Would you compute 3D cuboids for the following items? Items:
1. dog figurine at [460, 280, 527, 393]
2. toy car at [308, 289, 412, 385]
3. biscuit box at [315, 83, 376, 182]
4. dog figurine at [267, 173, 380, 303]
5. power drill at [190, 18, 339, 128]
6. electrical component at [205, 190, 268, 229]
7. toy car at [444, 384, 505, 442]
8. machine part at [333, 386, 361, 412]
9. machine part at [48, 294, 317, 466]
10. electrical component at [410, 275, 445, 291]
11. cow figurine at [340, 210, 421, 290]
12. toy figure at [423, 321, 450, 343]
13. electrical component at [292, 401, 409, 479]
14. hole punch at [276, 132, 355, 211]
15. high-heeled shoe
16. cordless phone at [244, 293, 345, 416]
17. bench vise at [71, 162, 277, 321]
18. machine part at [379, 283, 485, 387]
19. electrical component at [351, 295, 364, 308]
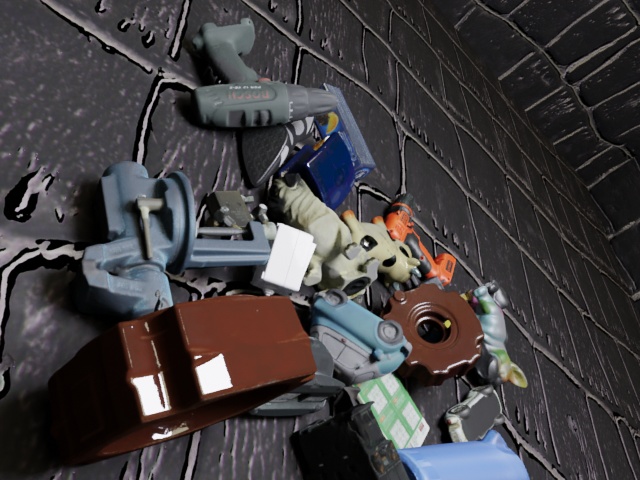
[{"bbox_3d":[0.355,0.206,1.122,0.191,0.108,0.219,-7,73,-56],"label":"dog figurine"},{"bbox_3d":[0.042,0.149,0.768,0.162,0.109,0.103,32,60,5],"label":"toy car"},{"bbox_3d":[0.042,-0.220,1.109,0.063,0.059,0.202,-1,63,-53],"label":"biscuit box"},{"bbox_3d":[0.001,-0.005,0.864,0.191,0.121,0.172,60,-4,35],"label":"dog figurine"},{"bbox_3d":[-0.108,-0.266,0.879,0.232,0.086,0.207,-15,67,-20],"label":"power drill"},{"bbox_3d":[-0.119,-0.038,0.771,0.102,0.045,0.078,0,65,-52],"label":"electrical component"},{"bbox_3d":[0.281,0.322,0.976,0.201,0.056,0.073,-10,77,-53],"label":"toy car"},{"bbox_3d":[0.053,0.268,0.724,0.039,0.084,0.139,1,51,-24],"label":"machine part"},{"bbox_3d":[-0.122,0.125,0.495,0.201,0.201,0.087,5,58,-50],"label":"machine part"},{"bbox_3d":[0.211,0.095,1.052,0.119,0.048,0.075,63,-2,10],"label":"electrical component"},{"bbox_3d":[0.106,0.024,0.971,0.195,0.085,0.127,10,50,-51],"label":"cow figurine"},{"bbox_3d":[0.233,0.193,0.997,0.180,0.082,0.089,-10,73,-52],"label":"toy figure"},{"bbox_3d":[0.039,0.277,0.653,0.058,0.115,0.134,-5,65,-51],"label":"electrical component"},{"bbox_3d":[0.007,-0.110,0.925,0.115,0.092,0.142,49,51,-15],"label":"hole punch"},{"bbox_3d":[-0.067,-0.163,0.946,0.145,0.086,0.249,66,36,-56],"label":"high-heeled shoe"},{"bbox_3d":[-0.059,0.131,0.699,0.146,0.088,0.184,17,39,-43],"label":"cordless phone"},{"bbox_3d":[-0.151,0.010,0.613,0.240,0.128,0.224,0,47,-34],"label":"bench vise"},{"bbox_3d":[0.186,0.155,0.905,0.179,0.056,0.179,4,53,-5],"label":"machine part"},{"bbox_3d":[0.064,0.130,0.884,0.063,0.021,0.094,50,30,-12],"label":"electrical component"}]
